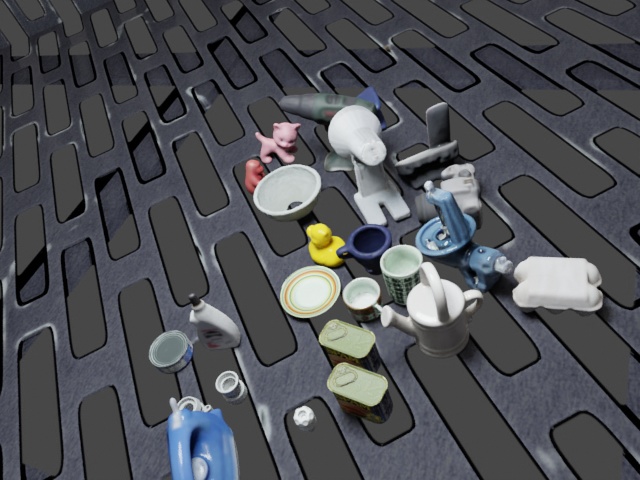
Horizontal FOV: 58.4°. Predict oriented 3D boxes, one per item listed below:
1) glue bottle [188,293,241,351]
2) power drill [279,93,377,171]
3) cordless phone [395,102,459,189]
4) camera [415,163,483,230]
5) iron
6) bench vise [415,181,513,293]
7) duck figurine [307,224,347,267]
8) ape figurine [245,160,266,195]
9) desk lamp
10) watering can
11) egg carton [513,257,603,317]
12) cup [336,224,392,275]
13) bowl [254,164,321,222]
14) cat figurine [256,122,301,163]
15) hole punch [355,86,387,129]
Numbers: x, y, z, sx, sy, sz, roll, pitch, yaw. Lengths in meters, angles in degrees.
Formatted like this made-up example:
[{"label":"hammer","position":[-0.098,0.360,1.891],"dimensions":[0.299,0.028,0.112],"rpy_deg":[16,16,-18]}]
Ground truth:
[{"label":"glue bottle","position":[-0.218,0.157,1.121],"dimensions":[0.078,0.173,0.037],"rpy_deg":[-13,47,8]},{"label":"power drill","position":[0.032,-0.267,1.391],"dimensions":[0.229,0.209,0.075],"rpy_deg":[-1,50,19]},{"label":"cordless phone","position":[0.237,-0.221,1.296],"dimensions":[0.147,0.185,0.094],"rpy_deg":[-24,46,-3]},{"label":"camera","position":[0.272,-0.094,1.228],"dimensions":[0.136,0.101,0.143],"rpy_deg":[-9,47,11]},{"label":"iron","position":[-0.204,0.387,0.932],"dimensions":[0.118,0.142,0.257],"rpy_deg":[-21,46,0]},{"label":"bench vise","position":[0.269,-0.015,1.076],"dimensions":[0.206,0.220,0.122],"rpy_deg":[13,55,29]},{"label":"duck figurine","position":[0.011,0.004,1.240],"dimensions":[0.078,0.086,0.104],"rpy_deg":[-42,50,-19]},{"label":"ape figurine","position":[-0.158,-0.163,1.444],"dimensions":[0.076,0.092,0.077],"rpy_deg":[-16,46,5]},{"label":"desk lamp","position":[0.110,-0.170,1.274],"dimensions":[0.118,0.214,0.202],"rpy_deg":[-23,46,-2]},{"label":"watering can","position":[0.196,0.121,0.997],"dimensions":[0.173,0.194,0.100],"rpy_deg":[-33,47,-11]},{"label":"egg carton","position":[0.428,0.085,1.036],"dimensions":[0.150,0.069,0.107],"rpy_deg":[1,50,20]},{"label":"cup","position":[0.097,0.033,1.179],"dimensions":[0.117,0.095,0.091],"rpy_deg":[-18,46,3]},{"label":"bowl","position":[-0.069,-0.099,1.369],"dimensions":[0.167,0.075,0.167],"rpy_deg":[-10,47,11]},{"label":"cat figurine","position":[-0.108,-0.265,1.501],"dimensions":[0.127,0.118,0.067],"rpy_deg":[1,50,20]},{"label":"hole punch","position":[0.114,-0.336,1.507],"dimensions":[0.101,0.091,0.108],"rpy_deg":[-18,46,3]}]
